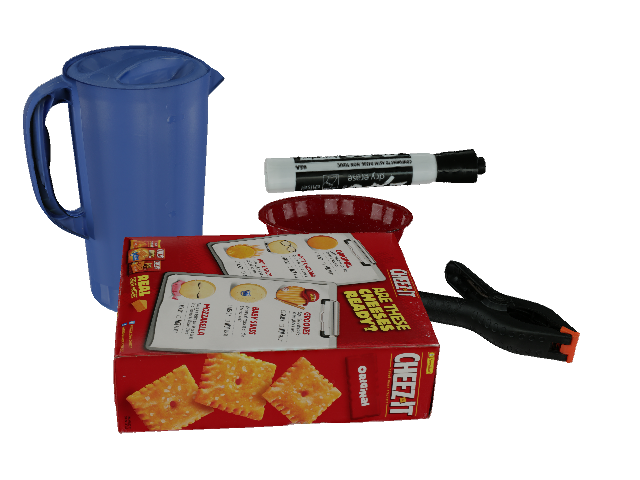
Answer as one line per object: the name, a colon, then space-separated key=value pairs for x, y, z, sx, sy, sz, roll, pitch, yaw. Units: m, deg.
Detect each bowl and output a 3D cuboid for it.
bowl: x=0.016 y=-0.003 z=1.115 sx=0.162 sy=0.055 sz=0.162 roll=0 pitch=16 yaw=0

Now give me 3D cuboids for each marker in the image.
marker: x=0.030 y=-0.038 z=0.581 sx=0.121 sy=0.020 sz=0.020 roll=-3 pitch=0 yaw=-7

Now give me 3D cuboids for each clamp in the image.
clamp: x=0.161 y=0.064 z=0.993 sx=0.172 sy=0.039 sz=0.120 roll=21 pitch=32 yaw=21

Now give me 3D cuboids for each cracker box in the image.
cracker box: x=-0.038 y=0.062 z=0.771 sx=0.213 sy=0.072 sz=0.164 roll=-1 pitch=29 yaw=-8

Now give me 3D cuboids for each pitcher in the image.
pitcher: x=-0.179 y=-0.053 z=1.008 sx=0.149 sy=0.243 sz=0.144 roll=9 pitch=26 yaw=12
